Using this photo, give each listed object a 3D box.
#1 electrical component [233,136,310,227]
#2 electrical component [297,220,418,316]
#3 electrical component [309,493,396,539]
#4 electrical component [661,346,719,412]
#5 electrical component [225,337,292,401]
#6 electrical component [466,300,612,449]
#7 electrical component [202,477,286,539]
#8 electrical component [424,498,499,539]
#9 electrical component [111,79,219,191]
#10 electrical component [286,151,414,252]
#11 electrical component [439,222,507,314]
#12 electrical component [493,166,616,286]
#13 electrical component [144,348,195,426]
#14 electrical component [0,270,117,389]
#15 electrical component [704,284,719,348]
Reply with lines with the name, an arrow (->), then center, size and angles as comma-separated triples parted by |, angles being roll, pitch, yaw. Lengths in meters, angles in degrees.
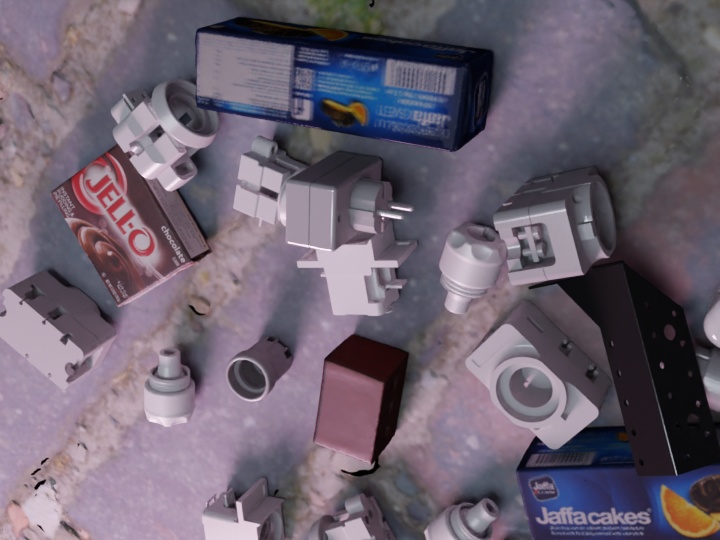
electrical component -> -0.059, -0.060, 0.801 | 0.055, 0.048, 0.066 | 24, 118, 23
electrical component -> 0.000, 0.000, 0.799 | 0.081, 0.042, 0.063 | 0, 112, 25
electrical component -> -0.008, 0.221, 0.889 | 0.055, 0.048, 0.066 | -23, 99, 23
electrical component -> 0.231, 0.070, 0.720 | 0.078, 0.040, 0.040 | 21, 117, 17
electrical component -> -0.080, 0.078, 0.864 | 0.040, 0.046, 0.040 | 9, 113, 22
electrical component -> 0.126, 0.075, 0.762 | 0.089, 0.056, 0.050 | 44, 121, 3
electrical component -> -0.101, 0.223, 0.934 | 0.064, 0.042, 0.081 | 6, 111, 27
electrical component -> 0.083, 0.202, 0.839 | 0.043, 0.043, 0.062 | 44, 120, 4
electrical component -> -0.144, -0.108, 0.815 | 0.057, 0.058, 0.078 | -33, 93, 34
electrical component -> -0.001, -0.047, 0.757 | 0.076, 0.083, 0.047 | 11, 114, 21
electrical component -> 0.077, 0.001, 0.763 | 0.043, 0.043, 0.062 | 24, 119, 15
electrical component -> 0.131, -0.030, 0.698 | 0.056, 0.089, 0.050 | -10, 105, 28
electrical component -> -0.161, 0.097, 0.911 | 0.043, 0.043, 0.062 | 12, 113, 20
electrical component -> -0.263, 0.049, 0.932 | 0.089, 0.056, 0.050 | 39, 121, 7
electrical component -> 0.269, 0.041, 0.680 | 0.095, 0.059, 0.053 | 36, 120, 8
